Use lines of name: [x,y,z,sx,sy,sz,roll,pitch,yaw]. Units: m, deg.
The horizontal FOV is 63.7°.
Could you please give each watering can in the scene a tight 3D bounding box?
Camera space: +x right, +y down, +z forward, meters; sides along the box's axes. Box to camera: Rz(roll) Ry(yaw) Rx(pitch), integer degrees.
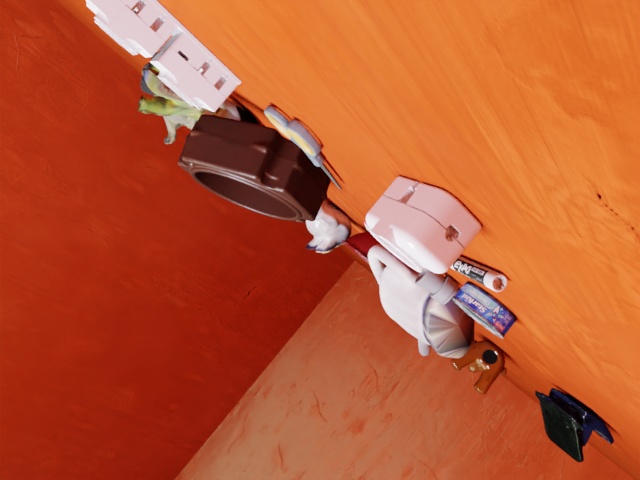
watering can: [0.203,0.147,0.978,0.227,0.105,0.341,32,158,56]

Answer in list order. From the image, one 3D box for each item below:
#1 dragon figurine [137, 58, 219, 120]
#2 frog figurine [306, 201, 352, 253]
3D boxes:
dragon figurine: [-0.228,-0.259,1.010,0.241,0.121,0.415,22,-172,-22]
frog figurine: [0.004,-0.060,1.184,0.139,0.123,0.158,-110,7,-77]
